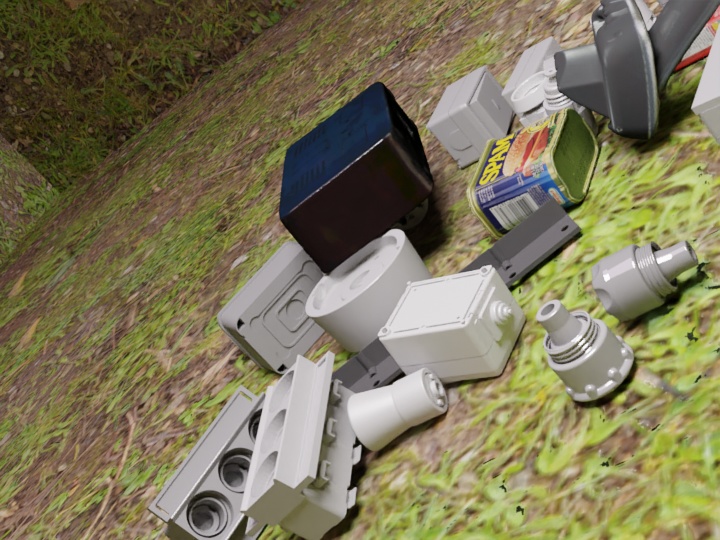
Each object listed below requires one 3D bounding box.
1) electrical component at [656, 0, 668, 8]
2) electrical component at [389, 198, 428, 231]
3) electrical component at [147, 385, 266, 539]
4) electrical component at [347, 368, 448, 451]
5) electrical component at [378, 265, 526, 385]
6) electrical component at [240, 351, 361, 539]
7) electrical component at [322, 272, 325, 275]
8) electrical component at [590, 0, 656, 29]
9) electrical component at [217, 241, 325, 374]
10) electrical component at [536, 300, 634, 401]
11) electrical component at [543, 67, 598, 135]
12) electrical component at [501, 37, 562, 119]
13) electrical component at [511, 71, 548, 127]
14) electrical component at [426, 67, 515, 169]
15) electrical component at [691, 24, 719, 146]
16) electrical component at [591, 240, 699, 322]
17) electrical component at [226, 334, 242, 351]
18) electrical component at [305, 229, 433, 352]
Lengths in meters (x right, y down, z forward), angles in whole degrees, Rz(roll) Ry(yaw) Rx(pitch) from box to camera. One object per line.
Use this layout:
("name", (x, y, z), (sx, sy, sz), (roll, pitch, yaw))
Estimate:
("electrical component", (0.306, -0.275, 0.995), (0.096, 0.061, 0.061), (-30, 24, 30))
("electrical component", (0.040, -0.073, 1.091), (0.055, 0.055, 0.047), (-38, 16, 13))
("electrical component", (-0.099, 0.163, 0.838), (0.121, 0.079, 0.063), (-54, 0, -31))
("electrical component", (0.029, 0.097, 0.771), (0.065, 0.044, 0.044), (-28, 23, 23))
("electrical component", (0.074, 0.043, 0.777), (0.096, 0.061, 0.061), (-12, 34, 41))
("electrical component", (-0.038, 0.128, 0.770), (0.078, 0.063, 0.121), (-47, 20, 32))
("electrical component", (0.000, 0.000, 1.007), (0.078, 0.057, 0.058), (-36, 20, 16))
("electrical component", (0.254, -0.234, 1.029), (0.055, 0.047, 0.055), (-37, 20, 16))
("electrical component", (-0.073, 0.035, 1.042), (0.113, 0.078, 0.057), (-48, 23, -16))
("electrical component", (0.131, 0.045, 0.650), (0.048, 0.062, 0.048), (-37, 20, 16))
("electrical component", (0.179, -0.141, 0.938), (0.040, 0.078, 0.040), (-21, 34, 15))
("electrical component", (0.192, -0.192, 1.060), (0.076, 0.047, 0.083), (-23, 27, 43))
("electrical component", (0.172, -0.149, 0.994), (0.048, 0.055, 0.066), (-16, 32, 52))
("electrical component", (0.121, -0.163, 1.112), (0.061, 0.061, 0.096), (-26, 25, 39))
("electrical component", (0.297, -0.146, 0.740), (0.089, 0.061, 0.150), (-23, 27, 43))
("electrical component", (0.181, 0.003, 0.676), (0.062, 0.043, 0.043), (-30, 23, 27))
("electrical component", (-0.110, 0.056, 1.120), (0.055, 0.045, 0.045), (-43, 19, -4))
("electrical component", (0.013, 0.023, 0.924), (0.108, 0.060, 0.108), (-36, 18, 14))
